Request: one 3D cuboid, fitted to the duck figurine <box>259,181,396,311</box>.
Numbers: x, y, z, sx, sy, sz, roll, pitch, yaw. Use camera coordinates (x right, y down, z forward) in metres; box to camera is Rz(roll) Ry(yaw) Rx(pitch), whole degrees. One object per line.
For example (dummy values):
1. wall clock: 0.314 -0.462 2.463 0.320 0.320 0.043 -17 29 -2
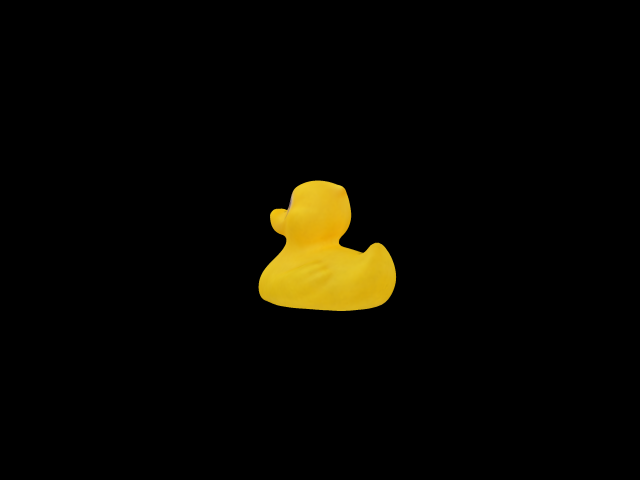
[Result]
1. duck figurine: 0.004 0.001 0.400 0.104 0.086 0.078 3 5 37
